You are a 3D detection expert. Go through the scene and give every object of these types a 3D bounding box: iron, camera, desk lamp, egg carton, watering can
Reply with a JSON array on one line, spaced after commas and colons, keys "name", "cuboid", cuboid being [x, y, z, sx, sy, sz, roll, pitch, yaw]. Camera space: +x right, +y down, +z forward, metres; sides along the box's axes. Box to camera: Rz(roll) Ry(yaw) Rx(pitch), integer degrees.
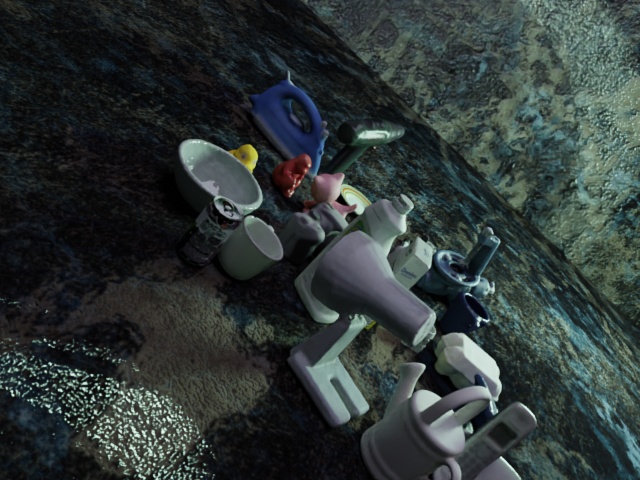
[{"name": "iron", "cuboid": [-0.053, -0.284, 1.396, 0.258, 0.141, 0.119, 50, 26, 14]}, {"name": "camera", "cuboid": [0.010, 0.004, 1.090, 0.136, 0.100, 0.143, 48, 25, 11]}, {"name": "desk lamp", "cuboid": [0.053, 0.124, 0.834, 0.203, 0.213, 0.118, 53, 27, 20]}, {"name": "egg carton", "cuboid": [0.301, 0.259, 1.161, 0.150, 0.069, 0.107, 40, 25, -8]}, {"name": "watering can", "cuboid": [0.150, 0.254, 0.799, 0.172, 0.193, 0.101, 53, 27, 20]}]

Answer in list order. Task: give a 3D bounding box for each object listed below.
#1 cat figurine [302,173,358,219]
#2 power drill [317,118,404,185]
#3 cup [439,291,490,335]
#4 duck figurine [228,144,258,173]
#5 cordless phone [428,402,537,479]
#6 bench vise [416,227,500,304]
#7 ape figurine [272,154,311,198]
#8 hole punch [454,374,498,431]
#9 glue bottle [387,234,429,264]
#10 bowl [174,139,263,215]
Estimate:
[{"name": "cat figurine", "cuboid": [0.022, -0.089, 1.233, 0.128, 0.117, 0.067, 35, 26, -18]}, {"name": "power drill", "cuboid": [0.095, -0.226, 1.446, 0.075, 0.208, 0.230, 53, 26, 19]}, {"name": "cup", "cuboid": [0.314, 0.183, 1.270, 0.092, 0.094, 0.118, 38, 25, -11]}, {"name": "duck figurine", "cuboid": [-0.154, -0.147, 1.098, 0.078, 0.086, 0.104, 26, 30, -33]}, {"name": "cordless phone", "cuboid": [0.268, 0.336, 0.858, 0.148, 0.184, 0.094, 42, 25, -4]}, {"name": "bench vise", "cuboid": [0.359, 0.062, 1.377, 0.208, 0.219, 0.121, 15, 37, -46]}, {"name": "ape figurine", "cuboid": [-0.054, -0.148, 1.240, 0.076, 0.092, 0.078, 53, 26, 19]}, {"name": "hole punch", "cuboid": [0.299, 0.316, 1.045, 0.101, 0.091, 0.108, 34, 27, -20]}, {"name": "glue bottle", "cuboid": [0.157, 0.048, 1.153, 0.037, 0.173, 0.078, 29, 28, -28]}, {"name": "bowl", "cuboid": [-0.185, -0.090, 0.978, 0.168, 0.074, 0.167, 34, 27, -19]}]
